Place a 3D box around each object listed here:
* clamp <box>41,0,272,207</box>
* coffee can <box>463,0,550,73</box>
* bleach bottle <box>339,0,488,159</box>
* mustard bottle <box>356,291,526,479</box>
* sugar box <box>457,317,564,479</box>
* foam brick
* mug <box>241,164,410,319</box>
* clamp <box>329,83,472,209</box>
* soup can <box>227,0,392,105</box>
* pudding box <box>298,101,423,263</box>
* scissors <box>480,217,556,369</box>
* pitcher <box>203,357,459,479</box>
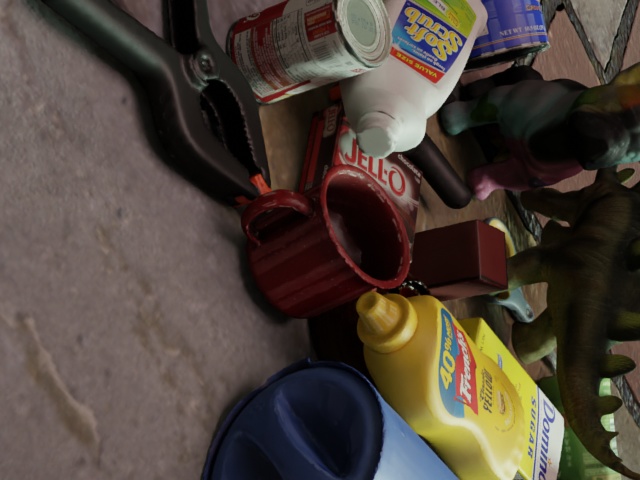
[{"bbox_3d":[-0.087,-0.121,0.715,0.210,0.036,0.164,58,39,-23],"label":"clamp"},{"bbox_3d":[0.152,-0.238,1.011,0.102,0.103,0.140,-15,92,-53],"label":"coffee can"},{"bbox_3d":[0.073,-0.140,0.859,0.102,0.068,0.250,40,37,-16],"label":"bleach bottle"},{"bbox_3d":[0.081,0.094,0.751,0.191,0.058,0.096,46,39,-39],"label":"mustard bottle"},{"bbox_3d":[0.160,0.156,0.952,0.176,0.048,0.093,45,48,-34],"label":"sugar box"},{"bbox_3d":[0.113,0.019,0.905,0.052,0.078,0.051,19,64,-51],"label":"foam brick"},{"bbox_3d":[-0.005,0.001,0.740,0.117,0.082,0.093,28,46,-40],"label":"mug"},{"bbox_3d":[0.074,-0.109,0.925,0.171,0.039,0.120,33,41,-41],"label":"clamp"},{"bbox_3d":[-0.008,-0.143,0.771,0.068,0.102,0.068,19,65,-49],"label":"soup can"},{"bbox_3d":[0.033,-0.042,0.849,0.113,0.039,0.090,39,50,-40],"label":"pudding box"},{"bbox_3d":[0.200,0.052,1.061,0.201,0.016,0.096,40,51,-40],"label":"scissors"},{"bbox_3d":[0.042,0.202,0.714,0.242,0.145,0.149,46,70,-39],"label":"pitcher"}]
